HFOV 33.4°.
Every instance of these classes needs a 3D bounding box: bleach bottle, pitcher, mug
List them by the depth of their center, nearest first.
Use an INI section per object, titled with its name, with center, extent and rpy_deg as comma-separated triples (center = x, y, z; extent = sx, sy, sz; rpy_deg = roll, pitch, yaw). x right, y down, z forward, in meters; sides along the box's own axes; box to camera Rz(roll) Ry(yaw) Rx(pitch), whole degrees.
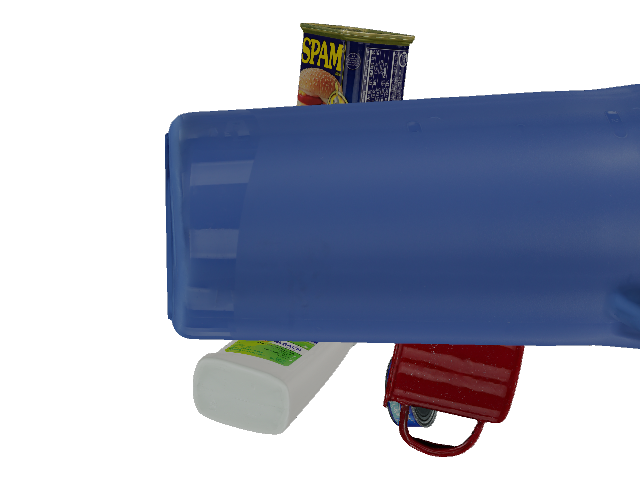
[pitcher]
center = 0.046, -0.016, 0.531
extent = 0.242, 0.145, 0.149
rpy_deg = -1, -6, -8
[mug]
center = 0.089, 0.087, 0.717
extent = 0.081, 0.117, 0.093
rpy_deg = 12, -12, 6
[bleach bottle]
center = -0.028, 0.106, 1.079
extent = 0.103, 0.068, 0.250
rpy_deg = 13, 22, 18

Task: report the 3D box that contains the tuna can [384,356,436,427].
[tuna can]
center = 0.104, 0.169, 1.208
extent = 0.034, 0.086, 0.086
rpy_deg = -5, -2, 27

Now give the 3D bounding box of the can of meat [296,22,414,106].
[can of meat]
center = 0.021, -0.114, 0.786
extent = 0.057, 0.084, 0.102
rpy_deg = -1, 15, -26
